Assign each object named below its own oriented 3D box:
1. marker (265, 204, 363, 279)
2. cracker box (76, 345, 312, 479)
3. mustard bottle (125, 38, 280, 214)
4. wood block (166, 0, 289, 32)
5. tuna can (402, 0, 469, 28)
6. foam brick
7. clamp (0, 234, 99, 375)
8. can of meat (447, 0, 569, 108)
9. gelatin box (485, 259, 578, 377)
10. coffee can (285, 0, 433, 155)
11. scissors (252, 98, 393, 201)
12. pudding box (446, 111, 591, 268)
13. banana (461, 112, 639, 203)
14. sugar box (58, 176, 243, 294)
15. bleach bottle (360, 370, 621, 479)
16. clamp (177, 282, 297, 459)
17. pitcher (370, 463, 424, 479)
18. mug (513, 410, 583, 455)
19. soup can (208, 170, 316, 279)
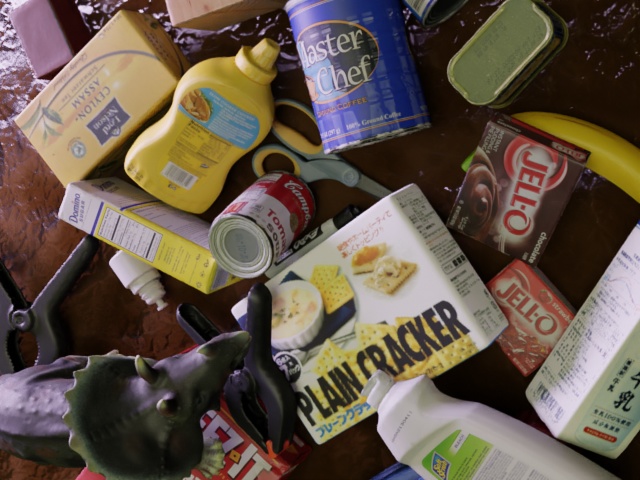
[{"bbox_3d":[-0.007,0.001,1.039,0.121,0.020,0.020,-34,85,27],"label":"marker"},{"bbox_3d":[-0.140,0.241,1.099,0.164,0.072,0.214,42,108,10],"label":"cracker box"},{"bbox_3d":[-0.100,-0.116,1.019,0.096,0.058,0.192,31,120,-19],"label":"mustard bottle"},{"bbox_3d":[-0.108,-0.311,1.001,0.090,0.090,0.206,-14,92,21],"label":"wood block"},{"bbox_3d":[0.113,-0.228,0.936,0.086,0.086,0.034,-45,80,19],"label":"tuna can"},{"bbox_3d":[-0.271,-0.208,1.094,0.051,0.053,0.078,-26,87,21],"label":"foam brick"},{"bbox_3d":[-0.307,0.078,1.155,0.165,0.036,0.210,0,100,19],"label":"clamp"},{"bbox_3d":[0.163,-0.163,0.928,0.057,0.083,0.102,45,110,8],"label":"can of meat"},{"bbox_3d":[0.188,0.068,0.979,0.073,0.030,0.089,-44,82,19],"label":"gelatin box"},{"bbox_3d":[0.035,-0.157,0.964,0.103,0.102,0.140,-14,93,21],"label":"coffee can"},{"bbox_3d":[0.013,-0.052,1.033,0.202,0.016,0.096,46,111,8],"label":"scissors"},{"bbox_3d":[0.174,-0.044,0.939,0.090,0.039,0.114,27,124,13],"label":"pudding box"},{"bbox_3d":[0.227,-0.074,0.945,0.198,0.037,0.070,16,123,19],"label":"banana"},{"bbox_3d":[-0.161,-0.007,1.061,0.176,0.093,0.048,23,104,16],"label":"sugar box"},{"bbox_3d":[0.148,0.186,0.905,0.251,0.068,0.103,34,106,15],"label":"bleach bottle"},{"bbox_3d":[-0.061,0.120,1.004,0.120,0.039,0.171,-28,92,48],"label":"clamp"},{"bbox_3d":[0.111,0.333,0.997,0.144,0.149,0.243,-30,90,-22],"label":"pitcher"},{"bbox_3d":[0.200,0.213,0.967,0.093,0.081,0.117,-33,86,21],"label":"mug"},{"bbox_3d":[-0.054,-0.016,1.007,0.069,0.102,0.068,11,120,19],"label":"soup can"}]
